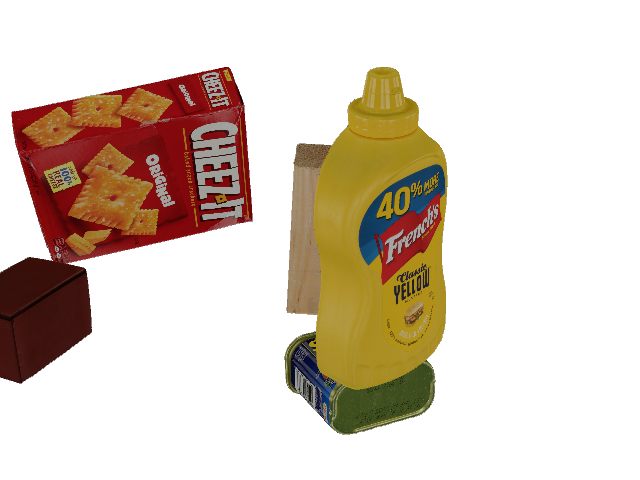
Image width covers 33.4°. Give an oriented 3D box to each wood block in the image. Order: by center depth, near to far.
[{"bbox_3d":[0.006,-0.014,1.397,0.090,0.206,0.091,4,25,0],"label":"wood block"}]

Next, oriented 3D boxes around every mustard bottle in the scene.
[{"bbox_3d":[0.038,-0.011,0.645,0.096,0.192,0.058,-25,35,-37],"label":"mustard bottle"}]

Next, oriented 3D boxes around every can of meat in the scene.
[{"bbox_3d":[0.033,0.113,0.889,0.102,0.057,0.084,-12,25,-23],"label":"can of meat"}]

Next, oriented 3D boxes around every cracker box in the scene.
[{"bbox_3d":[-0.179,-0.069,1.056,0.213,0.072,0.164,-13,-40,-11],"label":"cracker box"}]

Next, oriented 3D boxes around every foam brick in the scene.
[{"bbox_3d":[-0.202,0.052,0.733,0.053,0.051,0.078,11,28,26],"label":"foam brick"}]
